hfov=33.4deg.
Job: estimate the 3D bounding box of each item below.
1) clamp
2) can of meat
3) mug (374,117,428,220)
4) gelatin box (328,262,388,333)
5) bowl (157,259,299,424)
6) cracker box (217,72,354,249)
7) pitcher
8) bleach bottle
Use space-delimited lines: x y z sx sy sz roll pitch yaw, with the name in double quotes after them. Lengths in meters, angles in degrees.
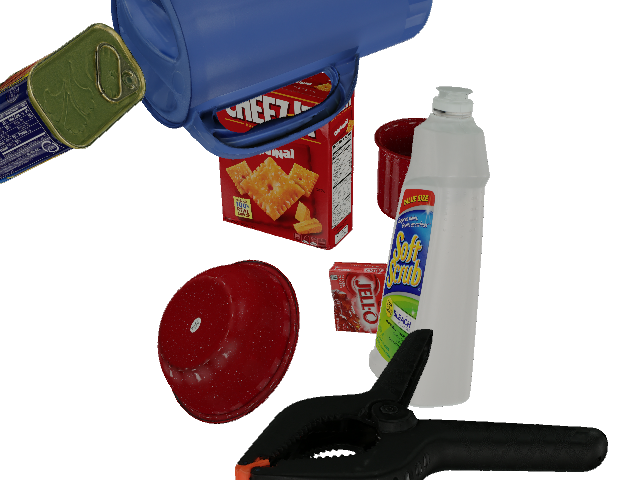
0.037 0.108 0.626 0.209 0.036 0.165 -10 24 -27 "clamp"
-0.175 -0.087 0.686 0.084 0.057 0.102 -20 22 33 "can of meat"
0.112 -0.072 1.106 0.117 0.081 0.093 -11 35 -17 "mug"
0.052 0.071 1.312 0.073 0.089 0.030 3 29 18 "gelatin box"
-0.099 0.085 0.987 0.162 0.162 0.055 0 -21 40 "bowl"
-0.045 -0.107 1.330 0.164 0.214 0.072 17 37 24 "cracker box"
-0.029 -0.174 0.846 0.242 0.149 0.145 -21 37 -26 "pitcher"
0.091 0.001 0.859 0.068 0.251 0.103 -2 18 -20 "bleach bottle"
